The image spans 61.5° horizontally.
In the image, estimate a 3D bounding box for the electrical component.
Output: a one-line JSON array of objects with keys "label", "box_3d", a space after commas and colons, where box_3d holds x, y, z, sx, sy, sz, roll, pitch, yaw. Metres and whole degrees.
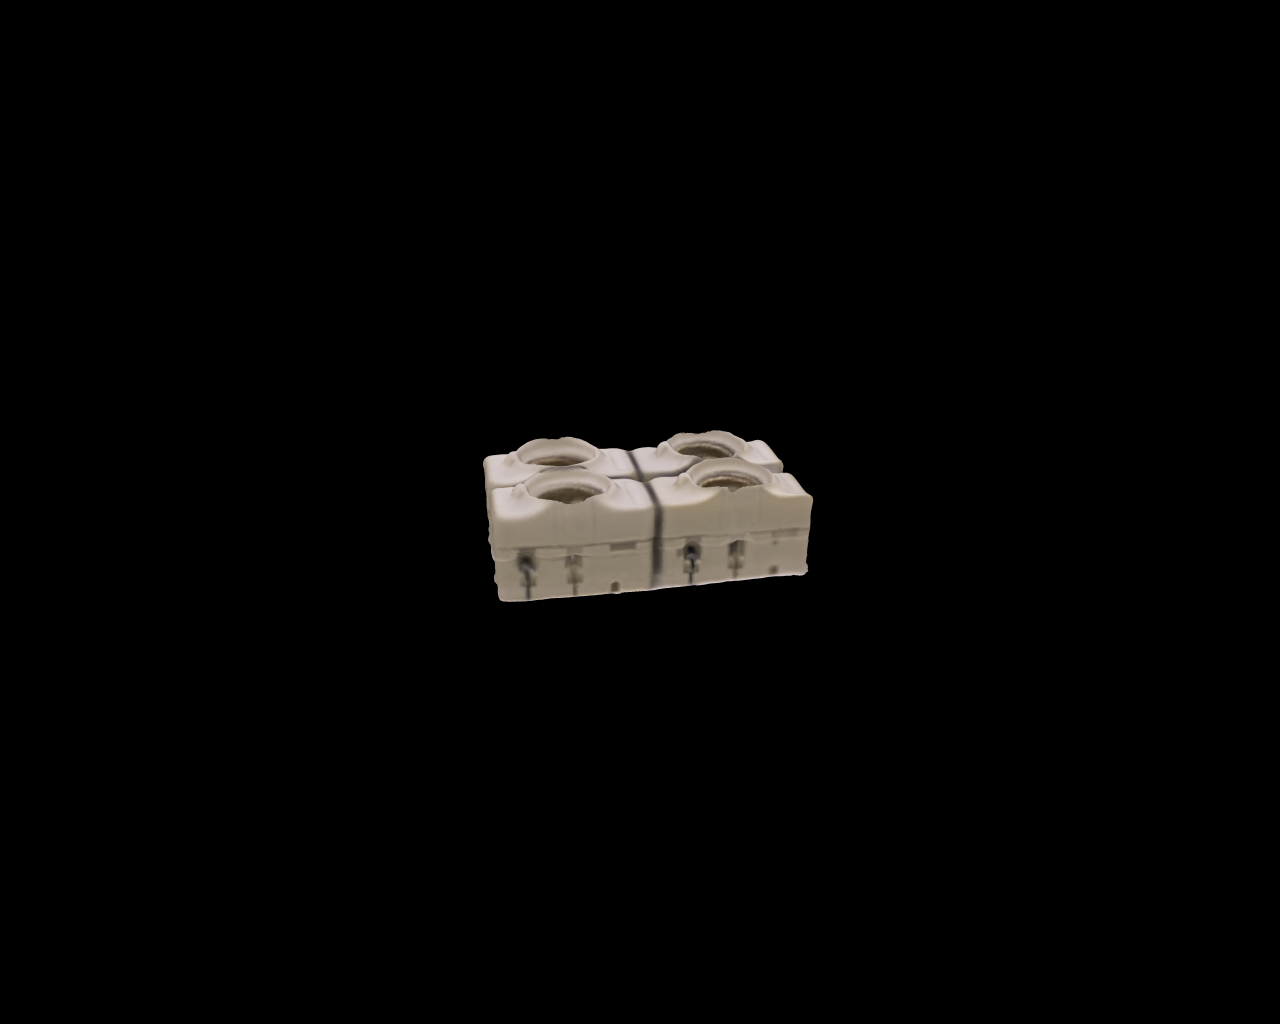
[{"label": "electrical component", "box_3d": [0.001, -0.003, 0.650, 0.186, 0.060, 0.105, -4, 24, -9]}]
